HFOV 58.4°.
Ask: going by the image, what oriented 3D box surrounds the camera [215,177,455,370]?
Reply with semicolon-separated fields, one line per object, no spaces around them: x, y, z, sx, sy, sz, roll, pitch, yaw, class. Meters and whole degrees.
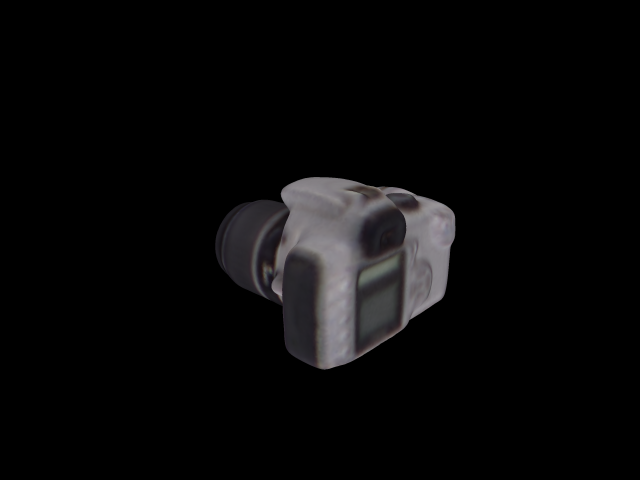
0.004;0.001;0.400;0.136;0.101;0.143;17;27;38;camera
